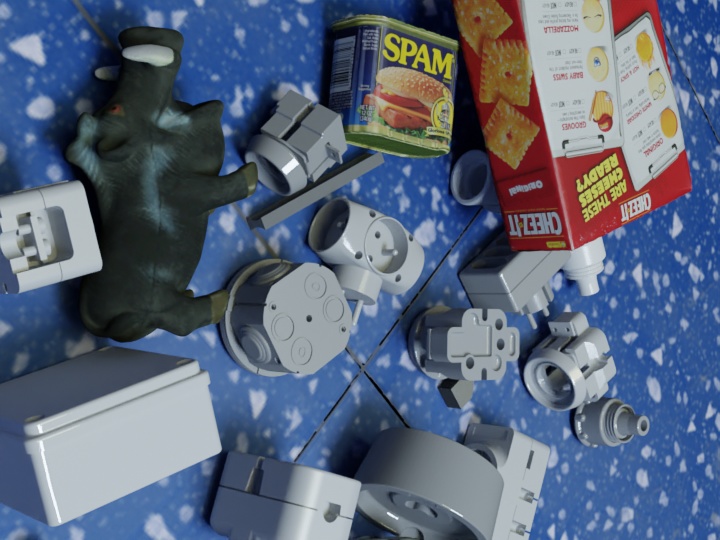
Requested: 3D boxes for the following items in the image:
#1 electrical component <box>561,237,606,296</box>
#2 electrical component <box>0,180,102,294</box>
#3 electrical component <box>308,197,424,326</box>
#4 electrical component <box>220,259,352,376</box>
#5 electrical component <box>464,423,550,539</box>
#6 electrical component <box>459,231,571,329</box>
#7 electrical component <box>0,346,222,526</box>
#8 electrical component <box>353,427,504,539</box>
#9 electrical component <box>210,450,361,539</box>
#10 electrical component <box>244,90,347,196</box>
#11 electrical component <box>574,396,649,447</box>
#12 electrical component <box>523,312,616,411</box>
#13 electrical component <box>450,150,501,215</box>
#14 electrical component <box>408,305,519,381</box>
[{"bbox_3d":[0.192,-0.009,0.934,0.043,0.043,0.062,-28,109,-37],"label":"electrical component"},{"bbox_3d":[-0.183,-0.018,0.585,0.056,0.089,0.050,-19,101,-39],"label":"electrical component"},{"bbox_3d":[0.000,0.000,0.770,0.077,0.044,0.079,30,71,-36],"label":"electrical component"},{"bbox_3d":[-0.049,0.032,0.722,0.080,0.051,0.080,1,88,-40],"label":"electrical component"},{"bbox_3d":[0.105,0.171,0.851,0.056,0.050,0.089,29,71,-36],"label":"electrical component"},{"bbox_3d":[0.135,0.012,0.882,0.083,0.047,0.075,-41,114,-33],"label":"electrical component"},{"bbox_3d":[-0.152,0.088,0.597,0.109,0.109,0.056,-20,104,-39],"label":"electrical component"},{"bbox_3d":[0.051,0.153,0.772,0.108,0.108,0.060,44,56,-31],"label":"electrical component"},{"bbox_3d":[-0.050,0.154,0.690,0.054,0.095,0.059,25,73,-38],"label":"electrical component"},{"bbox_3d":[-0.045,-0.083,0.728,0.055,0.066,0.048,-49,154,-22],"label":"electrical component"},{"bbox_3d":[0.223,0.134,0.944,0.048,0.062,0.048,1,88,-40],"label":"electrical component"},{"bbox_3d":[0.175,0.083,0.909,0.057,0.058,0.078,-34,110,-39],"label":"electrical component"},{"bbox_3d":[0.107,-0.069,0.862,0.055,0.045,0.045,12,81,-40],"label":"electrical component"},{"bbox_3d":[0.074,0.056,0.823,0.078,0.057,0.058,3,87,-40],"label":"electrical component"}]
